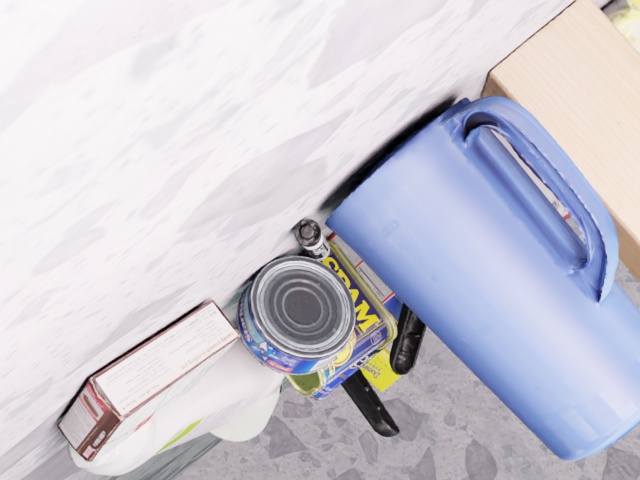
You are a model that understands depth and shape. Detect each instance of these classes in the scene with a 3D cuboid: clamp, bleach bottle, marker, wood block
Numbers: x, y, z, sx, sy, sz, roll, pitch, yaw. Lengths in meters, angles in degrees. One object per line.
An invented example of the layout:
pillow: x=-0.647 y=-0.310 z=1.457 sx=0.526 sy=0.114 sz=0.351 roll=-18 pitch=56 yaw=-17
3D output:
clamp: x=0.102 y=0.031 z=0.904 sx=0.039 sy=0.171 sz=0.120 roll=4 pitch=175 yaw=-38
bleach bottle: x=-0.119 y=0.134 z=0.870 sx=0.103 sy=0.068 sz=0.250 roll=-43 pitch=170 yaw=17
marker: x=-0.005 y=0.001 z=0.787 sx=0.020 sy=0.020 sz=0.121 roll=-39 pitch=173 yaw=-1
clamp: x=0.021 y=0.116 z=1.084 sx=0.210 sy=0.036 sz=0.164 roll=-4 pitch=-119 yaw=38
wood block: x=0.221 y=-0.064 z=0.779 sx=0.091 sy=0.206 sz=0.090 roll=-40 pitch=173 yaw=-1

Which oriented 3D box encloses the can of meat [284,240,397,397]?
can of meat: x=-0.003 y=0.063 z=0.862 sx=0.083 sy=0.102 sz=0.058 roll=-32 pitch=171 yaw=-31

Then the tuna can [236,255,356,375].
tuna can: x=-0.017 y=0.056 z=0.798 sx=0.086 sy=0.086 sz=0.034 roll=-35 pitch=170 yaw=-33

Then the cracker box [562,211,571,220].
cracker box: x=0.202 y=-0.019 z=1.327 sx=0.164 sy=0.072 sz=0.214 roll=-33 pitch=-175 yaw=-8

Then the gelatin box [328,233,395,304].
gelatin box: x=0.033 y=0.026 z=0.915 sx=0.030 sy=0.073 sz=0.089 roll=-31 pitch=169 yaw=-50

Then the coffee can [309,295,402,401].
coffee can: x=0.022 y=0.070 z=1.014 sx=0.140 sy=0.103 sz=0.102 roll=-40 pitch=173 yaw=9

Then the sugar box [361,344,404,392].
sugar box: x=0.064 y=0.097 z=1.259 sx=0.048 sy=0.093 sz=0.176 roll=-43 pitch=-172 yaw=21

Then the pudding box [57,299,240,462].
pudding box: x=-0.118 y=0.097 z=0.737 sx=0.113 sy=0.039 sz=0.090 roll=-36 pitch=171 yaw=-39

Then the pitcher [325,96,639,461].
pitcher: x=0.133 y=0.025 z=0.730 sx=0.145 sy=0.243 sz=0.149 roll=-42 pitch=177 yaw=2
